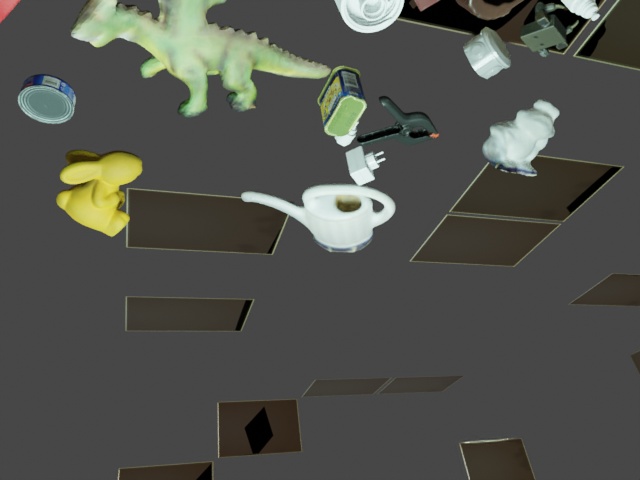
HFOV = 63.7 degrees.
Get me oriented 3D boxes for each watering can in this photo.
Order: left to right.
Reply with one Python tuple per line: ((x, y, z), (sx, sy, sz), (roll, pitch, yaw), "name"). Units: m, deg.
((0.004, -0.061, 1.219), (0.347, 0.106, 0.219), (1, 148, 9), "watering can")

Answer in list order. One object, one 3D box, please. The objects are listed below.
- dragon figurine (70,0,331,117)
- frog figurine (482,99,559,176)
((-0.151, -0.319, 0.775), (0.412, 0.124, 0.237), (-16, 153, -22), "dragon figurine")
((0.425, -0.224, 1.096), (0.137, 0.124, 0.157), (11, 105, -13), "frog figurine")
